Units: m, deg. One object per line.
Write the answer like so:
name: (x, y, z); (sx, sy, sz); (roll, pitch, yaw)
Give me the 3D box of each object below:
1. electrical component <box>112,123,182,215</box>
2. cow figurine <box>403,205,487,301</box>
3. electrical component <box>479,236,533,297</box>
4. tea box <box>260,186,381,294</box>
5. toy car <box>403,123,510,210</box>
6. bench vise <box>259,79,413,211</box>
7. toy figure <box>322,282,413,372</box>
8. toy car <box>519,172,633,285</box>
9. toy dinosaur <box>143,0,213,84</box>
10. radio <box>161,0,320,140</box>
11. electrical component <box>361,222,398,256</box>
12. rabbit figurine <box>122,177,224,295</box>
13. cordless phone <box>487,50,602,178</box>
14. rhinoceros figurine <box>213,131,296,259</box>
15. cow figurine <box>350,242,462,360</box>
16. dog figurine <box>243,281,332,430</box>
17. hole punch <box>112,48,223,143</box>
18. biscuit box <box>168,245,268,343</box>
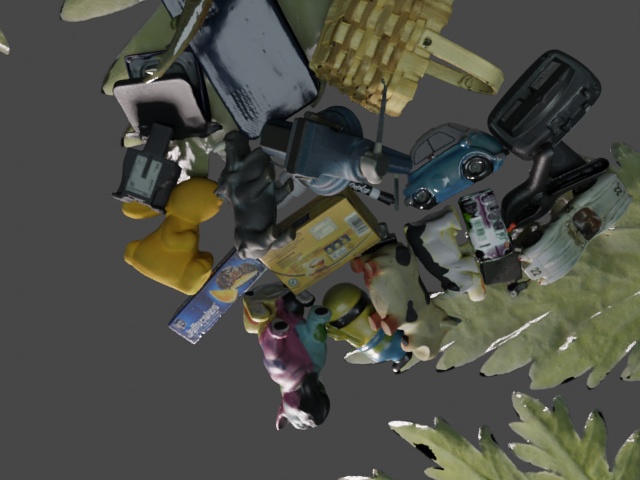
electrical component: (-0.239, -0.103, 0.763); (0.075, 0.048, 0.119); (15, 87, -1)
cow figurine: (0.201, 0.035, 0.855); (0.098, 0.068, 0.167); (-22, 107, 17)
electrical component: (0.300, 0.041, 0.867); (0.078, 0.045, 0.102); (-7, 113, 3)
tea box: (-0.002, -0.003, 0.835); (0.170, 0.068, 0.098); (-32, 117, 18)
toy car: (0.185, -0.115, 0.782); (0.162, 0.109, 0.103); (-29, 87, 25)
bench vise: (0.043, -0.112, 0.697); (0.240, 0.224, 0.128); (5, 92, -41)
toy figure: (0.080, 0.142, 0.899); (0.180, 0.082, 0.089); (35, 99, -8)
toy car: (0.384, -0.017, 0.812); (0.202, 0.056, 0.073); (-45, 106, -4)
toy dinosaur: (-0.112, -0.407, 0.605); (0.199, 0.105, 0.471); (11, 88, 33)
radio: (-0.101, -0.267, 0.733); (0.131, 0.073, 0.229); (-27, 112, 11)
electrical component: (0.098, 0.018, 0.875); (0.063, 0.021, 0.093); (-16, 112, 9)
rabbit figurine: (-0.218, -0.024, 0.835); (0.162, 0.122, 0.173); (29, 97, 0)
cordless phone: (0.350, -0.164, 0.771); (0.184, 0.089, 0.146); (31, 111, -23)
rhinoceros figurine: (-0.100, -0.067, 0.784); (0.112, 0.073, 0.190); (-14, 82, 27)
cow figurine: (0.139, 0.097, 0.842); (0.127, 0.085, 0.194); (-23, 98, -18)
dog figurine: (-0.049, 0.198, 0.875); (0.108, 0.192, 0.219); (-16, 118, -29)
hole punch: (-0.218, -0.206, 0.765); (0.142, 0.092, 0.115); (-7, 142, 2)
biscuit box: (-0.166, 0.082, 0.889); (0.059, 0.063, 0.202); (40, 109, -12)
